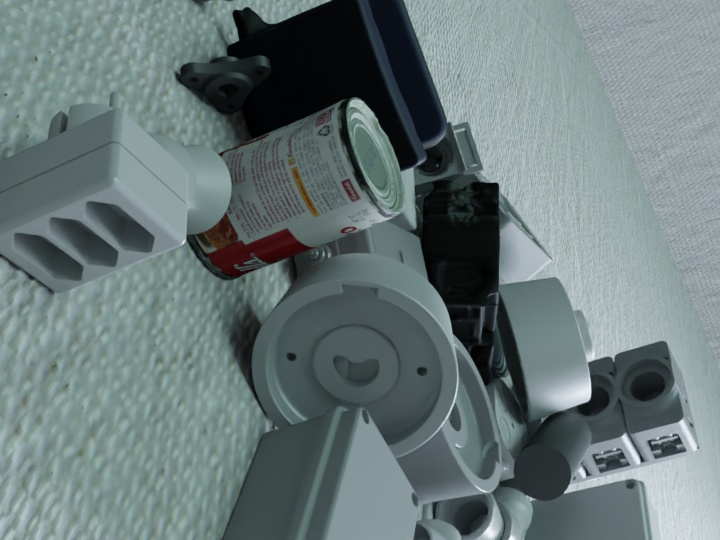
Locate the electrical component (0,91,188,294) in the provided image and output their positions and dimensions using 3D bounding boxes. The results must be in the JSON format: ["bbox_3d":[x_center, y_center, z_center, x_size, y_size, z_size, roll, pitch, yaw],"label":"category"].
[{"bbox_3d":[-0.110,-0.041,0.439,0.047,0.066,0.076,46,31,-47],"label":"electrical component"}]

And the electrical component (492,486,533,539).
[{"bbox_3d":[0.106,0.191,0.799,0.040,0.040,0.046,61,29,-23],"label":"electrical component"}]

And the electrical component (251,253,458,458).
[{"bbox_3d":[0.000,0.043,0.583,0.108,0.108,0.060,63,16,-18],"label":"electrical component"}]

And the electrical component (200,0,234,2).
[{"bbox_3d":[-0.090,-0.200,0.661,0.043,0.043,0.062,33,41,-58],"label":"electrical component"}]

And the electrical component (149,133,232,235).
[{"bbox_3d":[-0.093,-0.040,0.508,0.055,0.045,0.045,4,68,-67],"label":"electrical component"}]

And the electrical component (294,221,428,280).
[{"bbox_3d":[0.000,0.000,0.678,0.096,0.061,0.061,32,42,-58],"label":"electrical component"}]

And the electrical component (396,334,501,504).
[{"bbox_3d":[0.041,0.097,0.692,0.108,0.060,0.108,50,28,-40],"label":"electrical component"}]

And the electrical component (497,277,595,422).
[{"bbox_3d":[0.145,0.057,0.827,0.108,0.060,0.108,-14,90,-89],"label":"electrical component"}]

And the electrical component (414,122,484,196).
[{"bbox_3d":[0.053,-0.087,0.871,0.064,0.081,0.042,126,-52,-80],"label":"electrical component"}]

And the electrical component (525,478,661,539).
[{"bbox_3d":[0.186,0.233,0.862,0.056,0.109,0.108,60,23,-31],"label":"electrical component"}]

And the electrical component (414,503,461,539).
[{"bbox_3d":[0.042,0.177,0.647,0.077,0.043,0.079,58,24,-29],"label":"electrical component"}]

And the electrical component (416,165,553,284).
[{"bbox_3d":[0.102,-0.034,0.907,0.078,0.057,0.113,39,15,-34],"label":"electrical component"}]

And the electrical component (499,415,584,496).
[{"bbox_3d":[0.144,0.148,0.898,0.096,0.061,0.061,-4,76,-68],"label":"electrical component"}]

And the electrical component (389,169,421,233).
[{"bbox_3d":[0.020,-0.046,0.786,0.076,0.047,0.065,51,28,-42],"label":"electrical component"}]

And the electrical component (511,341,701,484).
[{"bbox_3d":[0.216,0.130,0.968,0.061,0.150,0.089,54,26,-39],"label":"electrical component"}]

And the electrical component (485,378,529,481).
[{"bbox_3d":[0.092,0.123,0.807,0.080,0.051,0.080,51,28,-41],"label":"electrical component"}]

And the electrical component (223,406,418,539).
[{"bbox_3d":[-0.017,0.130,0.526,0.078,0.057,0.113,61,23,-23],"label":"electrical component"}]

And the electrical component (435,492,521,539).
[{"bbox_3d":[0.083,0.177,0.747,0.055,0.045,0.045,49,30,-44],"label":"electrical component"}]
